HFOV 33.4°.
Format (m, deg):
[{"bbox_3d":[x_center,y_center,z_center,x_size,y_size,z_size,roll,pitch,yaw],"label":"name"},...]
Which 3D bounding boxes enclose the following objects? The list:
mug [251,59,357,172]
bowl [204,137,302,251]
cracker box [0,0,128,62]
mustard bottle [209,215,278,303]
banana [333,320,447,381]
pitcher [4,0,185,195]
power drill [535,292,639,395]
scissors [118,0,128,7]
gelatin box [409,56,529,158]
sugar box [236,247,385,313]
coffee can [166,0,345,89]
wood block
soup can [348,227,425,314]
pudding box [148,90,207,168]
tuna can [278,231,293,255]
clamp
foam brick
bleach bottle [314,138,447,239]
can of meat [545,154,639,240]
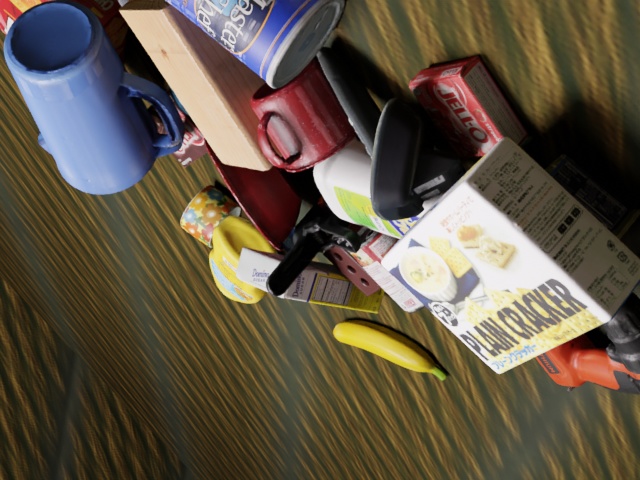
[{"bbox_3d":[-0.023,-0.120,1.065,0.093,0.117,0.081,-10,121,48],"label":"mug"},{"bbox_3d":[-0.068,-0.069,1.251,0.162,0.055,0.162,56,-175,-8],"label":"bowl"},{"bbox_3d":[-0.319,-0.278,1.309,0.164,0.072,0.214,41,158,1],"label":"cracker box"},{"bbox_3d":[-0.108,0.039,1.458,0.096,0.058,0.192,41,158,7],"label":"mustard bottle"},{"bbox_3d":[0.081,0.144,1.460,0.198,0.037,0.069,21,149,40],"label":"banana"},{"bbox_3d":[-0.262,-0.163,1.227,0.145,0.149,0.243,48,167,21],"label":"pitcher"},{"bbox_3d":[0.272,0.104,1.017,0.184,0.057,0.188,51,165,-24],"label":"power drill"},{"bbox_3d":[-0.186,-0.229,1.204,0.201,0.016,0.096,59,-172,-32],"label":"scissors"},{"bbox_3d":[0.129,-0.114,0.934,0.089,0.030,0.073,52,156,-22],"label":"gelatin box"},{"bbox_3d":[-0.010,0.051,1.311,0.175,0.048,0.093,9,-172,-46],"label":"sugar box"},{"bbox_3d":[-0.063,-0.220,0.962,0.140,0.102,0.103,40,157,7],"label":"coffee can"},{"bbox_3d":[-0.102,-0.181,1.112,0.091,0.090,0.206,14,145,50],"label":"wood block"},{"bbox_3d":[0.089,0.024,1.195,0.102,0.068,0.069,46,157,-11],"label":"soup can"},{"bbox_3d":[-0.174,-0.146,1.352,0.090,0.039,0.114,47,157,-11],"label":"pudding box"},{"bbox_3d":[-0.059,0.001,1.435,0.086,0.033,0.086,35,156,17],"label":"tuna can"},{"bbox_3d":[-0.008,0.001,1.208,0.039,0.120,0.171,59,-169,-17],"label":"clamp"},{"bbox_3d":[0.052,0.018,1.264,0.078,0.051,0.053,43,157,-2],"label":"foam brick"},{"bbox_3d":[0.116,-0.030,1.064,0.251,0.068,0.102,22,156,36],"label":"bleach bottle"},{"bbox_3d":[0.216,-0.018,0.931,0.084,0.057,0.102,41,157,8],"label":"can of meat"}]
